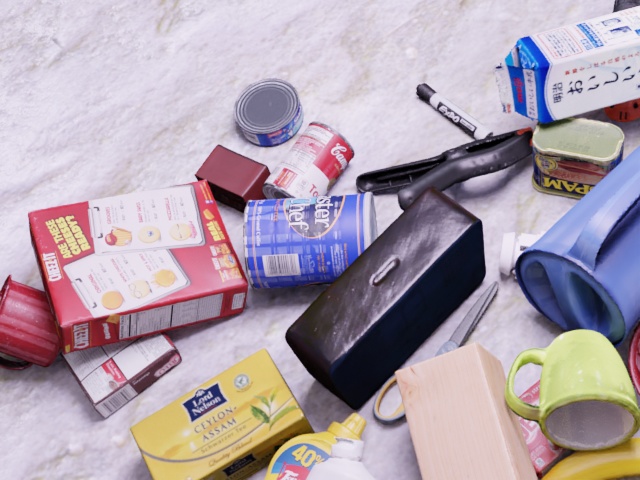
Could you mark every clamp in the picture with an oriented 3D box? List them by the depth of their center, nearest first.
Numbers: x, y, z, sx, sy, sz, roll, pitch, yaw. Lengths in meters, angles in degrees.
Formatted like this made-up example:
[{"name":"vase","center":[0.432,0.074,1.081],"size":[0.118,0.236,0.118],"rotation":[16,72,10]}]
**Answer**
[{"name":"clamp","center":[0.148,-0.085,1.232],"size":[0.209,0.036,0.165],"rotation":[-22,16,-18]}]

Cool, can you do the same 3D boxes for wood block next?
[{"name":"wood block","center":[0.151,0.218,1.029],"size":[0.091,0.090,0.206],"rotation":[-23,62,18]}]

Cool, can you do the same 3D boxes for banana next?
[{"name":"banana","center":[0.315,0.225,1.036],"size":[0.198,0.037,0.069],"rotation":[4,61,16]}]

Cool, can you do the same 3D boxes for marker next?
[{"name":"marker","center":[0.162,-0.157,1.304],"size":[0.020,0.020,0.121],"rotation":[-41,60,-11]}]

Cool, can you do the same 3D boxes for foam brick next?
[{"name":"foam brick","center":[-0.102,-0.071,1.301],"size":[0.078,0.053,0.051],"rotation":[25,69,26]}]

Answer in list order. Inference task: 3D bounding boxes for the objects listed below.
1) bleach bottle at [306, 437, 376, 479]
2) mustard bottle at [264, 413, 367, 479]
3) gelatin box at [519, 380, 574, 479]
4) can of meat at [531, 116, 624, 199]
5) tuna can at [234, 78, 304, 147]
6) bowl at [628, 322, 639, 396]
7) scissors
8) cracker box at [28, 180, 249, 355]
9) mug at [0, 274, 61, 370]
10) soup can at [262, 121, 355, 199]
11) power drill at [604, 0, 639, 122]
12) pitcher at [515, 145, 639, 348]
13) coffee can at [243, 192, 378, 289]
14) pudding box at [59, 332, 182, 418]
[{"name":"bleach bottle","center":[0.018,0.314,1.001],"size":[0.103,0.068,0.251],"rotation":[3,78,24]},{"name":"mustard bottle","center":[-0.015,0.257,1.087],"size":[0.096,0.058,0.191],"rotation":[31,71,25]},{"name":"gelatin box","center":[0.230,0.186,1.083],"size":[0.089,0.030,0.073],"rotation":[-37,59,-9]},{"name":"can of meat","center":[0.289,-0.092,1.197],"size":[0.102,0.084,0.057],"rotation":[13,64,20]},{"name":"tuna can","center":[-0.064,-0.162,1.354],"size":[0.086,0.033,0.086],"rotation":[-6,60,11]},{"name":"bowl","center":[0.389,0.131,1.060],"size":[0.162,0.055,0.162],"rotation":[-6,60,10]},{"name":"scissors","center":[0.146,0.137,1.141],"size":[0.201,0.016,0.096],"rotation":[-39,61,-9]},{"name":"cracker box","center":[-0.208,0.028,1.221],"size":[0.213,0.072,0.164],"rotation":[-12,55,-19]},{"name":"mug","center":[-0.342,0.106,1.234],"size":[0.117,0.081,0.093],"rotation":[-59,20,24]},{"name":"soup can","center":[-0.014,-0.082,1.276],"size":[0.069,0.068,0.102],"rotation":[28,71,26]},{"name":"power drill","center":[0.431,-0.220,1.253],"size":[0.188,0.057,0.184],"rotation":[3,65,18]},{"name":"pitcher","center":[0.326,-0.017,1.100],"size":[0.242,0.145,0.149],"rotation":[-43,16,-21]},{"name":"coffee can","center":[-0.008,0.001,1.200],"size":[0.140,0.103,0.103],"rotation":[-3,60,8]},{"name":"pudding box","center":[-0.228,0.133,1.223],"size":[0.113,0.039,0.090],"rotation":[-36,58,-11]}]
